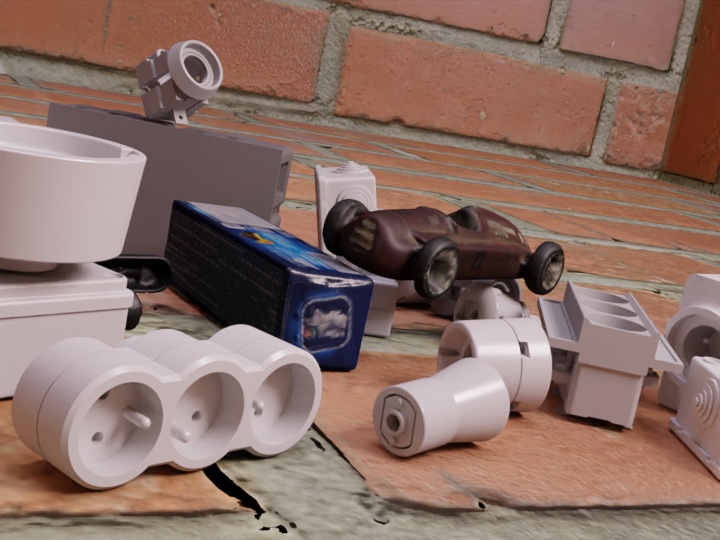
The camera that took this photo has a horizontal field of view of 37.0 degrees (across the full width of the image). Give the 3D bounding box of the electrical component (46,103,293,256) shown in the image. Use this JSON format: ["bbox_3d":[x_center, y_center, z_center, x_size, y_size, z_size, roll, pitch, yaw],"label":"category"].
[{"bbox_3d":[-0.156,-0.065,0.863,0.186,0.105,0.060,12,11,5],"label":"electrical component"}]

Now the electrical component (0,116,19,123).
[{"bbox_3d":[-0.279,-0.089,0.812,0.079,0.044,0.077,24,12,-41],"label":"electrical component"}]

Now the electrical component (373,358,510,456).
[{"bbox_3d":[0.038,0.070,0.539,0.044,0.044,0.065,21,19,41],"label":"electrical component"}]

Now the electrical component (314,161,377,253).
[{"bbox_3d":[-0.011,-0.042,0.916,0.048,0.099,0.099,-3,12,-4],"label":"electrical component"}]

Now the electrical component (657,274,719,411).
[{"bbox_3d":[0.234,0.051,0.698,0.056,0.089,0.050,1,14,-41],"label":"electrical component"}]

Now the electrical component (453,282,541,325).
[{"bbox_3d":[0.101,0.036,0.768,0.062,0.048,0.048,12,8,-32],"label":"electrical component"}]

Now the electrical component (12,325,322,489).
[{"bbox_3d":[-0.090,0.051,0.474,0.074,0.052,0.138,20,14,40],"label":"electrical component"}]

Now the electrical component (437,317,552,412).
[{"bbox_3d":[0.076,0.055,0.621,0.047,0.055,0.055,2,13,-22],"label":"electrical component"}]

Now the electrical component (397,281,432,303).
[{"bbox_3d":[0.031,0.005,0.856,0.081,0.043,0.043,2,14,-37],"label":"electrical component"}]

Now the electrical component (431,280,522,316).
[{"bbox_3d":[0.092,0.019,0.840,0.066,0.048,0.055,2,7,-41],"label":"electrical component"}]

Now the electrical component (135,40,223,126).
[{"bbox_3d":[-0.140,-0.148,0.837,0.055,0.066,0.048,-23,-15,39],"label":"electrical component"}]

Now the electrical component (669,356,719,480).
[{"bbox_3d":[0.238,0.089,0.616,0.100,0.048,0.099,10,11,-5],"label":"electrical component"}]

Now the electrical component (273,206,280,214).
[{"bbox_3d":[-0.095,-0.041,0.961,0.040,0.046,0.040,11,11,-2],"label":"electrical component"}]

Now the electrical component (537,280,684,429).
[{"bbox_3d":[0.152,0.052,0.683,0.079,0.063,0.121,12,11,4],"label":"electrical component"}]

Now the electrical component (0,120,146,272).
[{"bbox_3d":[-0.160,-0.033,0.507,0.108,0.060,0.108,11,11,-2],"label":"electrical component"}]

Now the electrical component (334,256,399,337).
[{"bbox_3d":[0.000,0.000,0.762,0.047,0.076,0.065,9,11,-10],"label":"electrical component"}]

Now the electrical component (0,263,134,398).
[{"bbox_3d":[-0.189,0.019,0.529,0.109,0.056,0.109,19,13,36],"label":"electrical component"}]
